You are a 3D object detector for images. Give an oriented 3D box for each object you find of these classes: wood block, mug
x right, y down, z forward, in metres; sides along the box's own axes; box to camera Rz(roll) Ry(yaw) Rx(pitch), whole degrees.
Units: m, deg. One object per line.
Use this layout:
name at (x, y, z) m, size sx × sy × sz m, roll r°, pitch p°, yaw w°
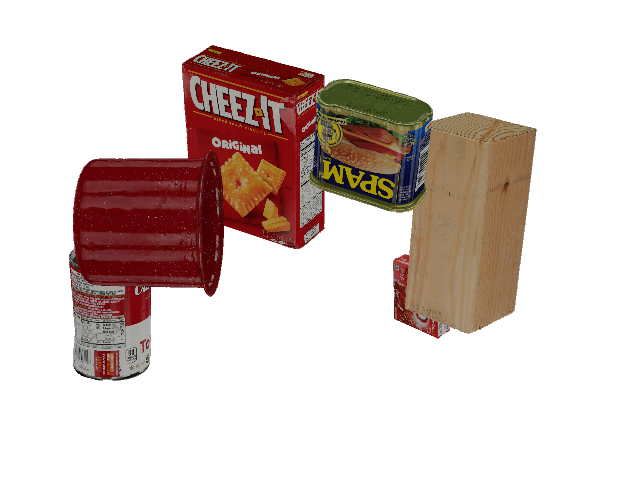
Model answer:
wood block at (0.157, -0.020, 1.125) m, size 0.090 × 0.206 × 0.090 m, roll 20°, pitch 26°, yaw 38°
mug at (-0.107, -0.011, 0.693) m, size 0.081 × 0.093 × 0.117 m, roll 1°, pitch -1°, yaw 3°

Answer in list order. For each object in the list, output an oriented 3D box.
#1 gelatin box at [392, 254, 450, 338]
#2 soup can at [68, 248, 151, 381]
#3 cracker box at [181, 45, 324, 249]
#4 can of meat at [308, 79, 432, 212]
gelatin box at (0.127, 0.069, 1.341) m, size 0.073 × 0.089 × 0.030 m, roll 22°, pitch 36°, yaw 40°
soup can at (-0.178, 0.060, 0.906) m, size 0.068 × 0.102 × 0.068 m, roll 3°, pitch 19°, yaw -1°
cracker box at (-0.080, -0.110, 1.288) m, size 0.164 × 0.214 × 0.072 m, roll 19°, pitch 39°, yaw 26°
can of meat at (0.043, -0.082, 0.908) m, size 0.102 × 0.084 × 0.057 m, roll 19°, pitch 38°, yaw 21°
